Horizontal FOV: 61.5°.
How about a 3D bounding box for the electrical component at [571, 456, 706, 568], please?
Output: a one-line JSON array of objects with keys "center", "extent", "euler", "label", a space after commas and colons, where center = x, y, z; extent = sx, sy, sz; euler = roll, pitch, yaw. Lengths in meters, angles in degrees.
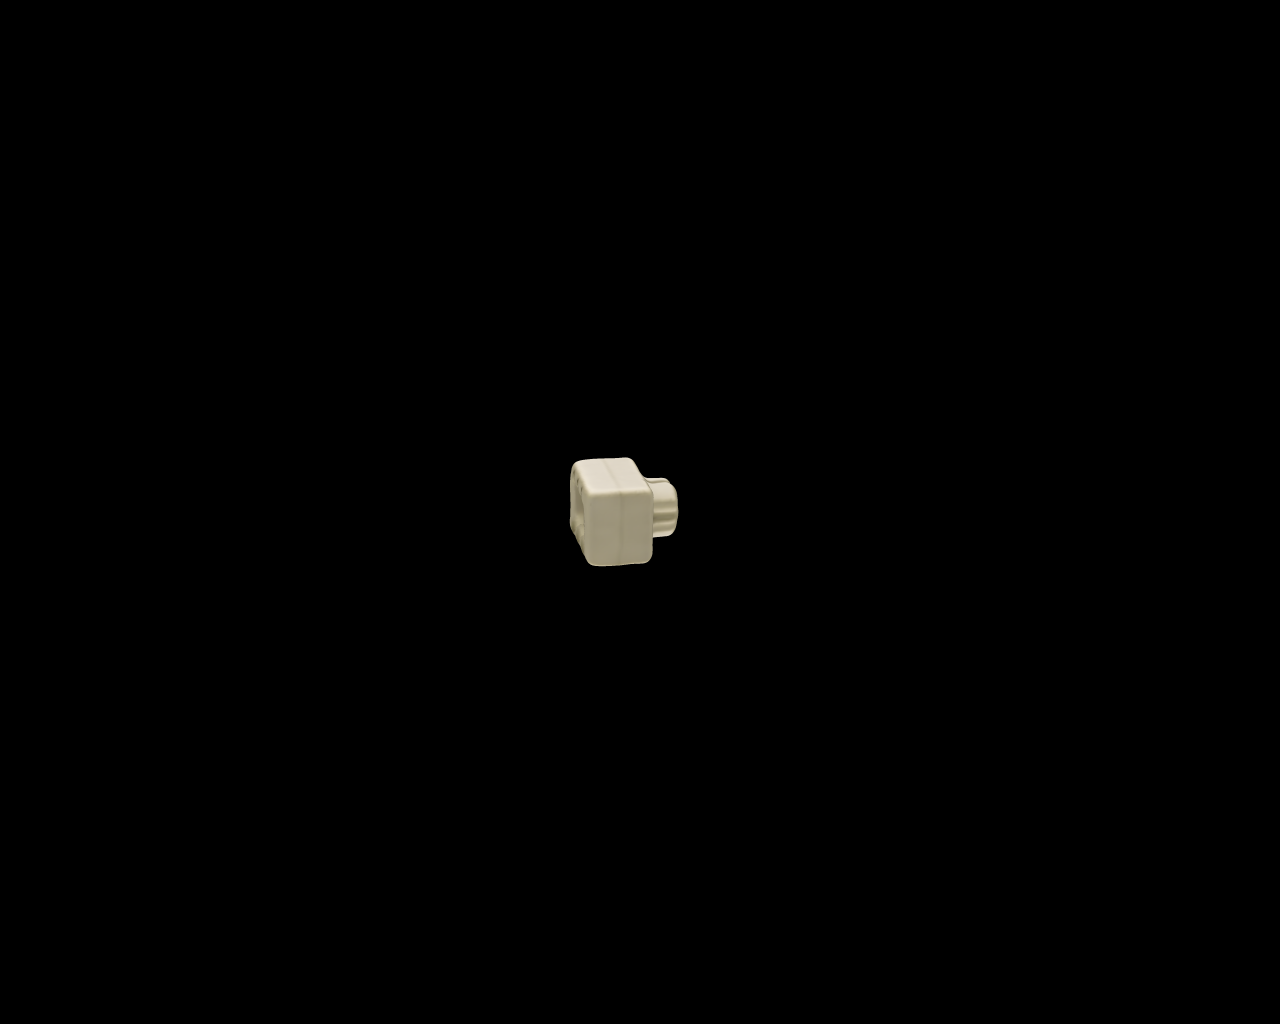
[{"center": [0.001, -0.003, 0.650], "extent": [0.077, 0.047, 0.066], "euler": [-4, 21, -11], "label": "electrical component"}]
